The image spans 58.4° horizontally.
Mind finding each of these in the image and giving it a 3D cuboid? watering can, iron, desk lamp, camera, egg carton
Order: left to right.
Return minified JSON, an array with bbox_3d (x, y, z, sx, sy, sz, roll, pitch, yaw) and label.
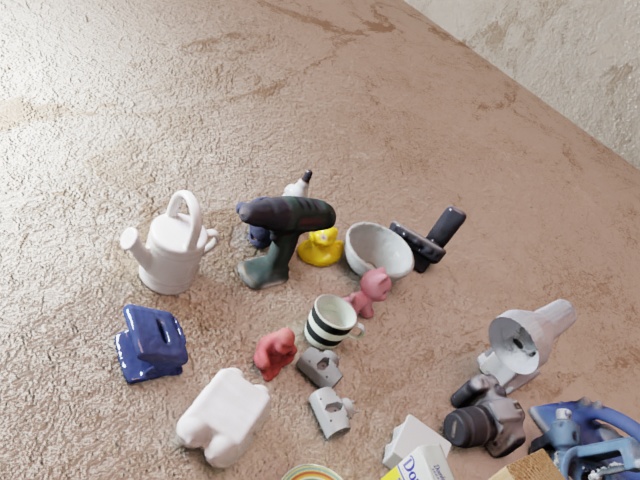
[{"bbox_3d":[-0.253,0.001,0.994,0.100,0.194,0.173,40,40,14],"label":"watering can"},{"bbox_3d":[-0.141,0.268,0.868,0.107,0.069,0.150,32,38,4],"label":"egg carton"},{"bbox_3d":[0.294,0.320,1.052,0.137,0.100,0.143,2,46,-30],"label":"camera"},{"bbox_3d":[0.412,0.210,1.157,0.204,0.213,0.117,-13,54,-40],"label":"desk lamp"},{"bbox_3d":[0.556,0.379,1.115,0.258,0.141,0.119,36,39,9],"label":"iron"}]

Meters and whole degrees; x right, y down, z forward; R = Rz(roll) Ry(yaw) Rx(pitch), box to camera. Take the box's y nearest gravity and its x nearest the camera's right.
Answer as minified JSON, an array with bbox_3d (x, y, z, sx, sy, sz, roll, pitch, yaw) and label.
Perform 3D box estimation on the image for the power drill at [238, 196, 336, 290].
[{"bbox_3d":[-0.080,-0.002,1.092,0.230,0.208,0.075,-14,55,-41],"label":"power drill"}]

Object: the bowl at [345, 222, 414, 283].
[{"bbox_3d":[0.121,0.042,1.276,0.168,0.074,0.167,17,40,-15],"label":"bowl"}]

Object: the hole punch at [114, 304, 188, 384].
[{"bbox_3d":[-0.260,0.156,0.901,0.101,0.091,0.108,-5,49,-35],"label":"hole punch"}]

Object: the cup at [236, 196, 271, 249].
[{"bbox_3d":[-0.126,-0.032,1.189,0.118,0.095,0.091,14,41,-18],"label":"cup"}]

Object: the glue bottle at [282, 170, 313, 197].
[{"bbox_3d":[-0.054,-0.084,1.228,0.078,0.173,0.037,32,38,5],"label":"glue bottle"}]

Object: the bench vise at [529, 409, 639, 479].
[{"bbox_3d":[0.459,0.378,0.994,0.122,0.219,0.207,4,44,-28],"label":"bench vise"}]

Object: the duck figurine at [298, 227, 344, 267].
[{"bbox_3d":[0.011,0.004,1.240,0.105,0.086,0.077,1,46,-31],"label":"duck figurine"}]

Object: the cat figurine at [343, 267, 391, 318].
[{"bbox_3d":[0.093,0.106,1.153,0.128,0.117,0.067,-21,59,-44],"label":"cat figurine"}]

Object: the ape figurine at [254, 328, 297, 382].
[{"bbox_3d":[-0.071,0.186,0.983,0.078,0.092,0.076,4,45,-28],"label":"ape figurine"}]

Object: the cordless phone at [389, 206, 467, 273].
[{"bbox_3d":[0.248,-0.028,1.342,0.147,0.185,0.094,29,38,0],"label":"cordless phone"}]
